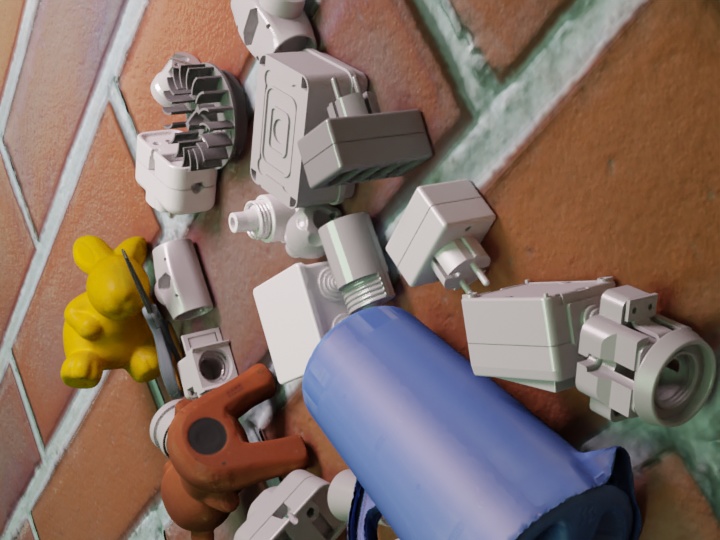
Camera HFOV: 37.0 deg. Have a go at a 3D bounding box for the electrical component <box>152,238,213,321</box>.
[{"bbox_3d":[-0.194,0.016,1.140,0.079,0.043,0.077,-36,70,54],"label":"electrical component"}]

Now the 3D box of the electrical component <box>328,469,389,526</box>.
[{"bbox_3d":[0.009,0.192,0.898,0.065,0.044,0.044,-2,98,51],"label":"electrical component"}]

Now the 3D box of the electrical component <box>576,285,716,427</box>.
[{"bbox_3d":[0.164,0.055,0.614,0.057,0.058,0.078,28,122,52],"label":"electrical component"}]

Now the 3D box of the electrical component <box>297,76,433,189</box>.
[{"bbox_3d":[-0.001,-0.106,0.784,0.047,0.083,0.075,-27,78,55],"label":"electrical component"}]

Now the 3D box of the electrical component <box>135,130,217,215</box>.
[{"bbox_3d":[-0.186,-0.096,1.085,0.095,0.054,0.059,39,130,44],"label":"electrical component"}]

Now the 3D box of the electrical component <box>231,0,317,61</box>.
[{"bbox_3d":[-0.066,-0.214,0.882,0.077,0.043,0.079,57,141,28],"label":"electrical component"}]

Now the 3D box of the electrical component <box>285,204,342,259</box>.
[{"bbox_3d":[-0.043,-0.029,0.904,0.062,0.043,0.043,-39,68,54],"label":"electrical component"}]

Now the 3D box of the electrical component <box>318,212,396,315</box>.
[{"bbox_3d":[0.000,0.000,0.850,0.043,0.043,0.081,-34,72,54],"label":"electrical component"}]

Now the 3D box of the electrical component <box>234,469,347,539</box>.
[{"bbox_3d":[-0.063,0.229,0.962,0.059,0.095,0.053,12,141,54],"label":"electrical component"}]

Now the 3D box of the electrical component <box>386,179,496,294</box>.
[{"bbox_3d":[0.065,-0.012,0.747,0.076,0.047,0.065,57,141,28],"label":"electrical component"}]

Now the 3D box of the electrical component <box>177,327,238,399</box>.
[{"bbox_3d":[-0.160,0.105,1.119,0.064,0.042,0.081,-31,73,56],"label":"electrical component"}]

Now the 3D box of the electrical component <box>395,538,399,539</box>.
[{"bbox_3d":[0.036,0.243,0.859,0.078,0.057,0.058,-30,74,55],"label":"electrical component"}]

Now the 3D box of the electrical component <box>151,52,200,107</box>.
[{"bbox_3d":[-0.180,-0.187,1.063,0.046,0.040,0.040,-43,64,46],"label":"electrical component"}]

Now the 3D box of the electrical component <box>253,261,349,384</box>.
[{"bbox_3d":[-0.041,0.043,0.919,0.100,0.048,0.099,-28,76,55],"label":"electrical component"}]

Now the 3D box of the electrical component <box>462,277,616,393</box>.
[{"bbox_3d":[0.119,0.040,0.671,0.096,0.062,0.061,-3,97,56],"label":"electrical component"}]

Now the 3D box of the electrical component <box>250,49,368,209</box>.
[{"bbox_3d":[-0.042,-0.114,0.864,0.078,0.057,0.113,37,129,45],"label":"electrical component"}]

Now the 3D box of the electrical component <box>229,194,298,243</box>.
[{"bbox_3d":[-0.083,-0.045,0.941,0.048,0.062,0.048,22,117,55],"label":"electrical component"}]
